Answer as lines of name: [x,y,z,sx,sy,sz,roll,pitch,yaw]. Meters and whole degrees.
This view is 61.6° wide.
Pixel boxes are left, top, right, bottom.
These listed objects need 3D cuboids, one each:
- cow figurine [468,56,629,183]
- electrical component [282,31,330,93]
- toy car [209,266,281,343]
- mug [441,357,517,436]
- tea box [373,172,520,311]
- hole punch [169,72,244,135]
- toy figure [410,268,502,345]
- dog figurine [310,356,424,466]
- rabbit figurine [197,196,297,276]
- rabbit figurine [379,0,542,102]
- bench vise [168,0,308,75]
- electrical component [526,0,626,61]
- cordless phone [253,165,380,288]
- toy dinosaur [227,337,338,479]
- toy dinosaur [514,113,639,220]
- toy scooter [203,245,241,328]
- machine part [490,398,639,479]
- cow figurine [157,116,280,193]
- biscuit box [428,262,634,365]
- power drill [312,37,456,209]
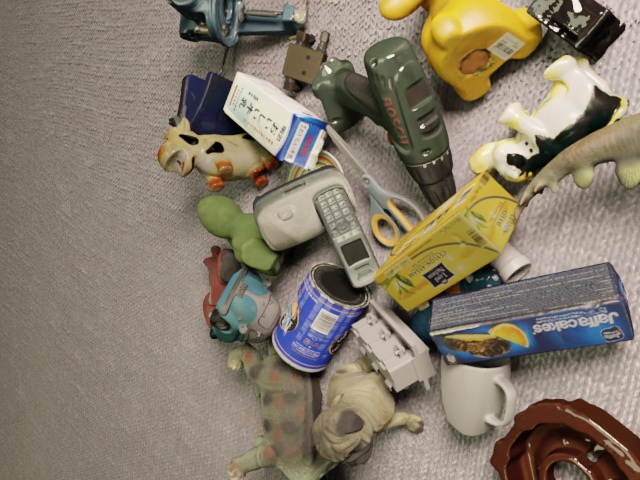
cow figurine: [0.250,-0.114,0.601,0.098,0.068,0.167,54,127,19]
electrical component: [-0.027,-0.288,0.867,0.078,0.045,0.102,15,108,13]
toy car: [-0.119,0.125,0.886,0.103,0.109,0.161,25,145,2]
mug: [0.198,0.189,0.661,0.110,0.081,0.107,30,126,55]
tea box: [0.151,0.006,0.650,0.068,0.098,0.169,43,140,-1]
hole punch: [-0.186,-0.233,0.966,0.092,0.142,0.115,4,84,39]
toy figure: [0.173,0.079,0.682,0.154,0.064,0.058,-53,36,41]
dog figurine: [0.032,0.233,0.748,0.172,0.190,0.121,-18,81,45]
rabbit figurine: [-0.120,-0.023,0.905,0.170,0.159,0.121,28,81,9]
rabbit figurine: [0.151,-0.272,0.641,0.122,0.162,0.173,-45,45,49]
bench vise: [-0.133,-0.366,0.893,0.241,0.223,0.129,7,81,11]
electrical component: [0.259,-0.248,0.574,0.119,0.075,0.047,50,124,23]
cordless phone: [-0.002,-0.002,0.785,0.147,0.088,0.184,-25,86,-2]
toy dinosaur: [-0.052,0.271,0.889,0.192,0.131,0.405,-17,71,27]
toy dinosaur: [0.387,-0.107,0.434,0.472,0.105,0.198,-6,90,41]
toy scooter: [-0.188,0.084,1.025,0.135,0.075,0.183,-131,44,-52]
machine part: [0.284,0.267,0.602,0.180,0.056,0.179,3,94,44]
cow figurine: [-0.182,-0.148,0.919,0.127,0.195,0.085,58,137,25]
biscuit box: [0.227,0.085,0.593,0.203,0.063,0.059,-16,121,28]
power drill: [0.083,-0.154,0.711,0.207,0.086,0.231,44,164,51]
